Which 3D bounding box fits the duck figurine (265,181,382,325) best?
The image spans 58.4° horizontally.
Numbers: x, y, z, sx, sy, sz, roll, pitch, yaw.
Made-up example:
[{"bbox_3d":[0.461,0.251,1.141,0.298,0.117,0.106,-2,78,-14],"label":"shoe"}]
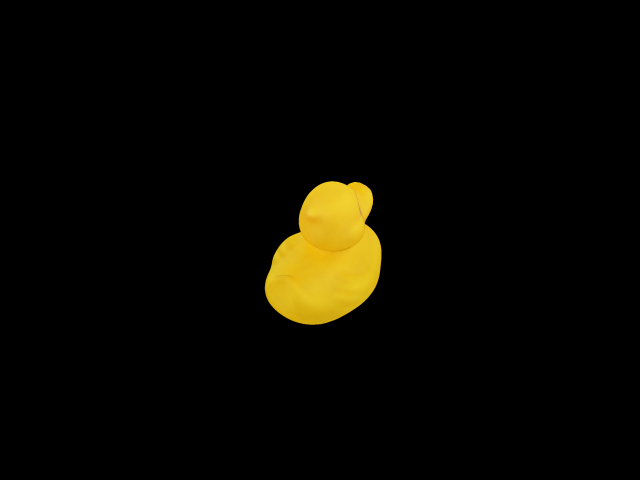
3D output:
[{"bbox_3d":[0.004,0.001,0.400,0.077,0.086,0.105,30,54,25],"label":"duck figurine"}]
